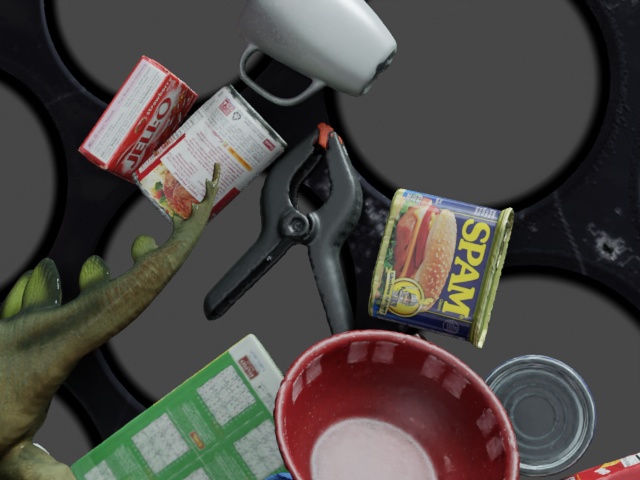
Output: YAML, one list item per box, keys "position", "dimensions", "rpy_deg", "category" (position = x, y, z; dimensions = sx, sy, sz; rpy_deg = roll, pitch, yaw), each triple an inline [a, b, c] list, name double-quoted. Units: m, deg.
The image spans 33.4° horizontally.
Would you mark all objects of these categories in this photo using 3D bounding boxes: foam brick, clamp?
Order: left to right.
- position: [-0.005, 0.001, 0.801]
  dimensions: [0.120, 0.039, 0.171]
  rpy_deg: [22, 88, 11]
  category: "clamp"
- position: [0.068, 0.113, 0.766]
  dimensions: [0.051, 0.053, 0.078]
  rpy_deg: [-30, 78, 6]
  category: "foam brick"

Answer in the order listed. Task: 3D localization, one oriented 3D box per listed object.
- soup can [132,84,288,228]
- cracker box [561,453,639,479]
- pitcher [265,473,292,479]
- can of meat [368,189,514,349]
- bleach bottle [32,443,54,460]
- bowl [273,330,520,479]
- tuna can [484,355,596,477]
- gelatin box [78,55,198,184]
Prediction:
- position: [-0.083, -0.060, 0.809]
  dimensions: [0.102, 0.068, 0.068]
  rpy_deg: [-43, 78, 3]
  category: "soup can"
- position: [0.271, 0.212, 0.704]
  dimensions: [0.214, 0.072, 0.164]
  rpy_deg: [-21, 79, 9]
  category: "cracker box"
- position: [-0.017, 0.287, 0.731]
  dimensions: [0.149, 0.145, 0.243]
  rpy_deg: [11, 82, -9]
  category: "pitcher"
- position: [0.087, 0.019, 0.772]
  dimensions: [0.084, 0.057, 0.102]
  rpy_deg: [14, 85, 15]
  category: "can of meat"
- position: [-0.289, 0.271, 0.815]
  dimensions: [0.251, 0.068, 0.102]
  rpy_deg: [-43, 75, 6]
  category: "bleach bottle"
- position: [0.043, 0.137, 0.687]
  dimensions: [0.162, 0.055, 0.162]
  rpy_deg: [10, 46, -11]
  category: "bowl"
- position: [0.152, 0.124, 0.757]
  dimensions: [0.086, 0.033, 0.086]
  rpy_deg: [-1, 83, 12]
  category: "tuna can"
- position: [-0.137, -0.089, 0.820]
  dimensions: [0.030, 0.073, 0.089]
  rpy_deg: [34, 91, 13]
  category: "gelatin box"
